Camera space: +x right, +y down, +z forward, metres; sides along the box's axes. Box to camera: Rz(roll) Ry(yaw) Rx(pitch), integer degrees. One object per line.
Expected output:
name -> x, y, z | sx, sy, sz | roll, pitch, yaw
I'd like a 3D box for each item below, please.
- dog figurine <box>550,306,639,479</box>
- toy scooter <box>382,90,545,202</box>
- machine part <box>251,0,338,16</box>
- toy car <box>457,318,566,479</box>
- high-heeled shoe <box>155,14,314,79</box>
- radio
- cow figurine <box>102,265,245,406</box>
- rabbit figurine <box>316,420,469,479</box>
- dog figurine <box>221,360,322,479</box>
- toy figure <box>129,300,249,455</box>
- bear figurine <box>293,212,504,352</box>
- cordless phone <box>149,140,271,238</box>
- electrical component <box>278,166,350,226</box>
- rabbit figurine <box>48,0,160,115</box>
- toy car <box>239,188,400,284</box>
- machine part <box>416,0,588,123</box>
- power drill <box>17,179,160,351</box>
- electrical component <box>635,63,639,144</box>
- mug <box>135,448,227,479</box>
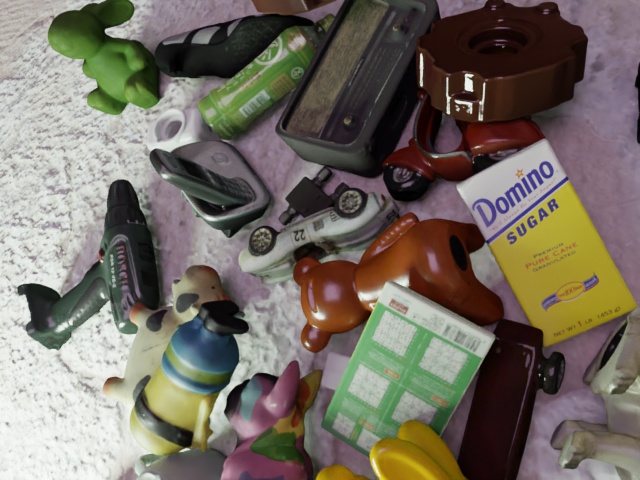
dog figurine -> 0.311, 0.164, 0.429 | 0.191, 0.121, 0.172 | 27, 101, 21
toy scooter -> 0.158, -0.119, 0.605 | 0.184, 0.075, 0.135 | -6, 68, 27
machine part -> 0.005, -0.379, 0.704 | 0.201, 0.087, 0.202 | -41, 36, -16
toy car -> 0.168, 0.177, 0.507 | 0.089, 0.053, 0.202 | 12, 85, 39
high-heeled shoe -> -0.133, -0.298, 0.817 | 0.249, 0.086, 0.145 | -15, 35, 1
radio -> 0.056, -0.199, 0.675 | 0.131, 0.073, 0.229 | 25, 85, 29
cow figurine -> -0.177, 0.123, 0.671 | 0.127, 0.085, 0.195 | 17, 83, 28
rabbit figurine -> 0.088, 0.245, 0.470 | 0.173, 0.122, 0.162 | -14, 79, 28
dog figurine -> -0.032, 0.240, 0.555 | 0.192, 0.108, 0.219 | 15, 77, 29
toy figure -> -0.145, 0.151, 0.591 | 0.089, 0.082, 0.180 | 21, 105, -12
bear figurine -> 0.074, 0.053, 0.578 | 0.196, 0.132, 0.120 | -28, 61, 34
cordless phone -> -0.160, -0.087, 0.676 | 0.089, 0.184, 0.147 | -44, 61, 11
electrical component -> -0.009, -0.046, 0.685 | 0.094, 0.021, 0.063 | -46, 61, 4
rabbit figurine -> -0.331, -0.297, 0.831 | 0.121, 0.170, 0.159 | 4, 76, 25
toy car -> -0.001, -0.002, 0.637 | 0.202, 0.073, 0.056 | -22, 62, 17
machine part -> 0.191, -0.197, 0.580 | 0.179, 0.056, 0.179 | -7, 45, 7
power drill -> -0.327, 0.048, 0.775 | 0.207, 0.086, 0.232 | -28, 66, 6
electrical component -> 0.355, -0.121, 0.527 | 0.075, 0.047, 0.119 | -5, 72, 24
mug -> -0.164, 0.271, 0.603 | 0.110, 0.107, 0.081 | 28, 85, 27
